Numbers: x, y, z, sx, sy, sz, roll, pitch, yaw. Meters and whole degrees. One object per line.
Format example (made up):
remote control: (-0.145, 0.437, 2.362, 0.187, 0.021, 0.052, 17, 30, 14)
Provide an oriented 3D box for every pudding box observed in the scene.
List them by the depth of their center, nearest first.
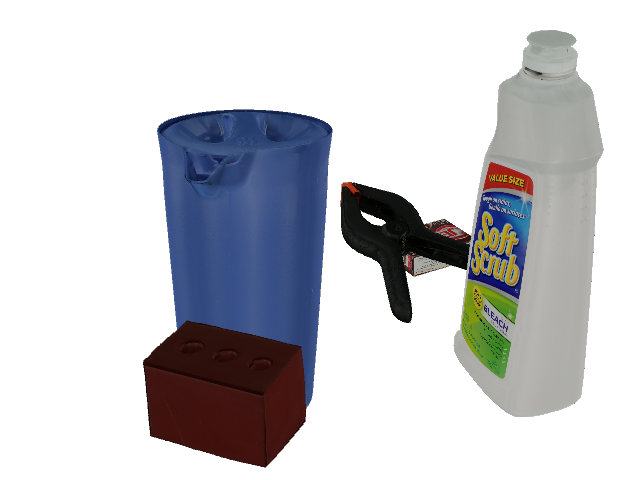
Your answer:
pudding box: (0.164, 0.010, 1.605, 0.113, 0.039, 0.090, -17, 27, -20)

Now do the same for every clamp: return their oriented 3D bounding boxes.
clamp: (0.085, -0.001, 1.025, 0.120, 0.039, 0.172, -15, 51, -26)

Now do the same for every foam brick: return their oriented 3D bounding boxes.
foam brick: (-0.054, 0.086, 0.607, 0.078, 0.051, 0.052, 10, 27, 21)

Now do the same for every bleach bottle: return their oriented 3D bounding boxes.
bleach bottle: (0.134, -0.013, 0.683, 0.068, 0.251, 0.103, -12, 32, -16)

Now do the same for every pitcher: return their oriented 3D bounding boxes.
pitcher: (-0.054, 0.018, 0.859, 0.149, 0.243, 0.145, -8, 22, -24)
